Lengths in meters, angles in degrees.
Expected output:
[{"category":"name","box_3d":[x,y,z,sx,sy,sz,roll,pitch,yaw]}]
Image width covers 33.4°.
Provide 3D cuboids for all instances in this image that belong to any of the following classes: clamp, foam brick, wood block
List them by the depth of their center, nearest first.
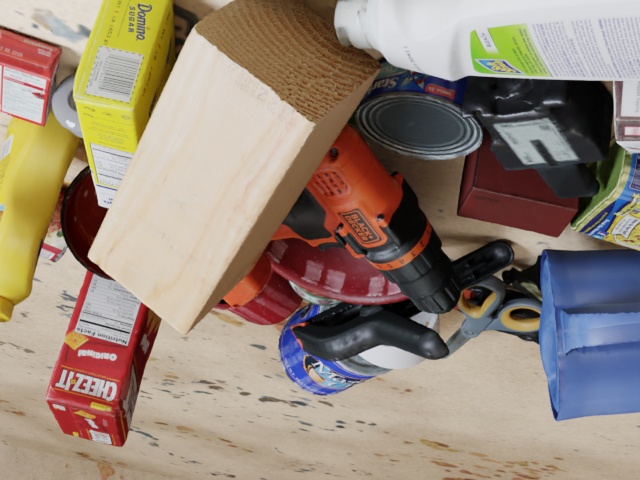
[{"category":"wood block","box_3d":[-0.060,-0.047,0.674,0.090,0.090,0.206,38,132,4]},{"category":"foam brick","box_3d":[0.143,-0.041,0.763,0.078,0.051,0.053,13,158,-1]},{"category":"clamp","box_3d":[0.055,0.070,0.920,0.210,0.164,0.036,-20,106,32]},{"category":"clamp","box_3d":[0.217,0.079,1.041,0.171,0.039,0.120,20,155,-19]}]

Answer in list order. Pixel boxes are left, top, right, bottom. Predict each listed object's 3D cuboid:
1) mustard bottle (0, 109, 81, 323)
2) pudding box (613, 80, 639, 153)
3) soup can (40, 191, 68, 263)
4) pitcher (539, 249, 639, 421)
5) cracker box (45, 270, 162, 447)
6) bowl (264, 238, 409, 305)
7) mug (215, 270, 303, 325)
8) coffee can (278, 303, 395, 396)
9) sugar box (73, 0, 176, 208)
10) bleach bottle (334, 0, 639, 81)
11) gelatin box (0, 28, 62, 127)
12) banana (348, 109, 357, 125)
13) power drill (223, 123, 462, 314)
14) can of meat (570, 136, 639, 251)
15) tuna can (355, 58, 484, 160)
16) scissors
[{"category":"mustard bottle","box_3d":[-0.249,-0.010,0.865,0.058,0.191,0.096,23,156,-26]},{"category":"pudding box","box_3d":[0.219,-0.070,0.616,0.090,0.039,0.113,3,-177,21]},{"category":"soup can","box_3d":[-0.287,-0.027,1.015,0.102,0.068,0.069,23,156,-25]},{"category":"pitcher","box_3d":[0.289,0.065,0.801,0.243,0.149,0.145,-4,127,8]},{"category":"cracker box","box_3d":[-0.188,0.076,1.017,0.072,0.213,0.164,14,159,-2]},{"category":"bowl","box_3d":[0.021,-0.015,0.865,0.162,0.055,0.162,13,145,9]},{"category":"mug","box_3d":[-0.073,0.030,1.022,0.117,0.093,0.081,19,170,33]},{"category":"coffee can","box_3d":[0.025,0.103,1.119,0.102,0.103,0.140,18,158,-14]},{"category":"sugar box","box_3d":[-0.128,-0.091,0.732,0.048,0.093,0.176,13,159,2]},{"category":"bleach bottle","box_3d":[0.122,-0.124,0.555,0.251,0.068,0.102,3,158,28]},{"category":"gelatin box","box_3d":[-0.234,-0.125,0.795,0.073,0.030,0.089,18,158,-11]},{"category":"banana","box_3d":[-0.058,-0.074,0.812,0.069,0.037,0.198,29,154,-32]},{"category":"power drill","box_3d":[-0.005,0.001,0.799,0.188,0.057,0.184,-13,130,34]},{"category":"can of meat","box_3d":[0.230,-0.029,0.738,0.084,0.057,0.102,16,159,-4]},{"category":"tuna can","box_3d":[0.068,-0.088,0.711,0.086,0.033,0.086,11,159,4]},{"category":"scissors","box_3d":[0.165,0.087,1.027,0.096,0.016,0.202,15,153,11]}]
